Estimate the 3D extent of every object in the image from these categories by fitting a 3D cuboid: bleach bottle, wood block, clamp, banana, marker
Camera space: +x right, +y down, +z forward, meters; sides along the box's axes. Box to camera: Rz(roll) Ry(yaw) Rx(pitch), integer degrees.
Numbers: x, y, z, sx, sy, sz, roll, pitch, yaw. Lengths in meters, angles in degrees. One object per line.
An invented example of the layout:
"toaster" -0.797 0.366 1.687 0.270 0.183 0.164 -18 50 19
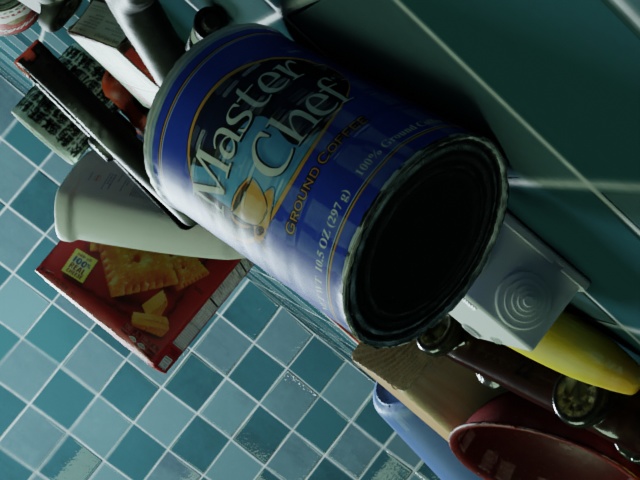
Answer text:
"bleach bottle" -0.119 -0.020 1.030 0.251 0.102 0.068 13 127 7
"wood block" 0.136 0.136 0.931 0.206 0.090 0.091 43 171 -31
"clamp" -0.109 -0.141 0.576 0.120 0.039 0.171 43 172 -5
"banana" 0.114 0.042 0.663 0.069 0.037 0.198 19 -174 -31
"clamp" -0.167 -0.082 0.884 0.210 0.036 0.165 46 172 -12
"marker" -0.069 -0.117 0.633 0.020 0.020 0.121 40 173 -8

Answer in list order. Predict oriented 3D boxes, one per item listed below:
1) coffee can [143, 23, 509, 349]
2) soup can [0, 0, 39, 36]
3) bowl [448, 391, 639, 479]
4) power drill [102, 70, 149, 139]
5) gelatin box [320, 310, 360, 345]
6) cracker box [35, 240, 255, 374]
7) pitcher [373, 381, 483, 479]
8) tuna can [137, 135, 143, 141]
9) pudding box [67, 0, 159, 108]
"coffee can" 0.000 -0.029 0.493 0.140 0.103 0.102 33 172 36
"soup can" -0.256 -0.205 0.848 0.068 0.068 0.102 40 173 -9
"bowl" 0.185 0.160 0.837 0.162 0.055 0.162 19 153 10
"power drill" -0.086 -0.067 0.900 0.188 0.057 0.184 32 170 46
"gelatin box" 0.036 0.045 0.922 0.089 0.073 0.030 43 175 -36
"cracker box" -0.161 0.004 1.110 0.164 0.213 0.072 37 172 12
"pitcher" 0.168 0.200 1.098 0.242 0.145 0.149 45 159 -21
"tuna can" -0.180 -0.107 1.240 0.086 0.033 0.086 38 173 5
"pudding box" -0.126 -0.130 0.780 0.090 0.039 0.114 45 169 -34
